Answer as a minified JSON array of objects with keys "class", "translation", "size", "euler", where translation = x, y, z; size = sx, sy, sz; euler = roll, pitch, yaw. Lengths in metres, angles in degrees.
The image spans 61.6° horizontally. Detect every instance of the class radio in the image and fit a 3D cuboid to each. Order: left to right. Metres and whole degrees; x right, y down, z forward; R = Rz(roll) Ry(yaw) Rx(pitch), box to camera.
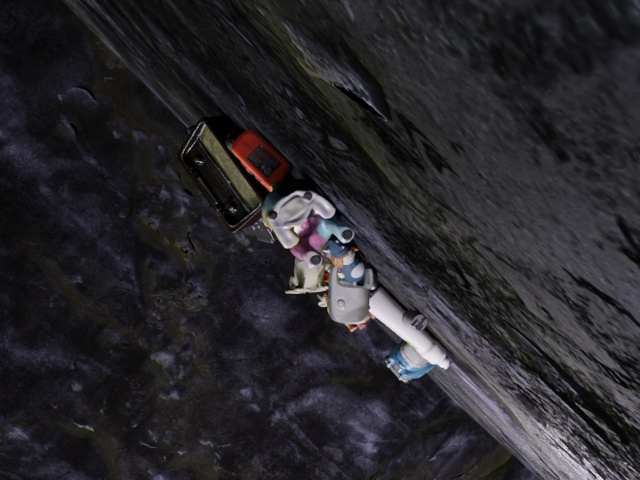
[{"class":"radio","translation":[-0.197,-0.138,1.143],"size":[0.229,0.131,0.073],"euler":[55,-145,7]}]

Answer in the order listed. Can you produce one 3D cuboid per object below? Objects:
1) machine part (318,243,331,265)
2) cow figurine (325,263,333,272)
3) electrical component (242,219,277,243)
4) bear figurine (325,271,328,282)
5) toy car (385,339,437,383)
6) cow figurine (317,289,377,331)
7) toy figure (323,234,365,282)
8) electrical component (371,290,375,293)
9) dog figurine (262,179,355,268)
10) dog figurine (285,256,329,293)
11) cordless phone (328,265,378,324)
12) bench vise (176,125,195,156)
[{"class":"machine part","translation":[-0.027,-0.015,1.325],"size":[0.243,0.079,0.079],"euler":[42,175,35]},{"class":"cow figurine","translation":[0.068,0.078,1.421],"size":[0.098,0.068,0.167],"euler":[39,177,-4]},{"class":"electrical component","translation":[-0.160,-0.052,1.417],"size":[0.115,0.058,0.134],"euler":[12,142,38]},{"class":"bear figurine","translation":[0.043,0.117,1.683],"size":[0.196,0.132,0.120],"euler":[-154,52,-67]},{"class":"toy car","translation":[0.250,0.292,1.396],"size":[0.109,0.161,0.102],"euler":[49,133,25]},{"class":"cow figurine","translation":[0.072,0.171,1.407],"size":[0.127,0.085,0.195],"euler":[49,-167,19]},{"class":"toy figure","translation":[0.056,0.036,1.110],"size":[0.058,0.064,0.154],"euler":[5,153,22]},{"class":"electrical component","translation":[0.148,0.148,1.437],"size":[0.102,0.045,0.078],"euler":[46,177,-23]},{"class":"dog figurine","translation":[-0.041,-0.044,0.981],"size":[0.191,0.108,0.219],"euler":[46,179,-24]},{"class":"dog figurine","translation":[-0.042,0.055,1.549],"size":[0.172,0.121,0.190],"euler":[152,115,-63]},{"class":"cordless phone","translation":[0.090,0.123,1.232],"size":[0.089,0.146,0.184],"euler":[2,178,-21]},{"class":"bench vise","translation":[-0.305,-0.229,1.547],"size":[0.240,0.129,0.224],"euler":[63,155,-4]}]
